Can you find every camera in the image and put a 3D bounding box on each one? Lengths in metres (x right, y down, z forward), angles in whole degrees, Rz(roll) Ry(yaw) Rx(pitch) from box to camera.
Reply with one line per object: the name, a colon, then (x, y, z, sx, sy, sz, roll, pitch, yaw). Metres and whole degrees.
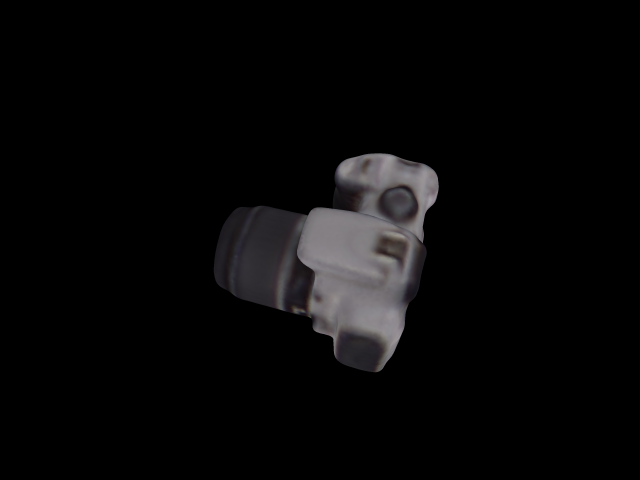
camera: (0.004, 0.001, 0.400, 0.136, 0.101, 0.143, 14, 64, 7)
